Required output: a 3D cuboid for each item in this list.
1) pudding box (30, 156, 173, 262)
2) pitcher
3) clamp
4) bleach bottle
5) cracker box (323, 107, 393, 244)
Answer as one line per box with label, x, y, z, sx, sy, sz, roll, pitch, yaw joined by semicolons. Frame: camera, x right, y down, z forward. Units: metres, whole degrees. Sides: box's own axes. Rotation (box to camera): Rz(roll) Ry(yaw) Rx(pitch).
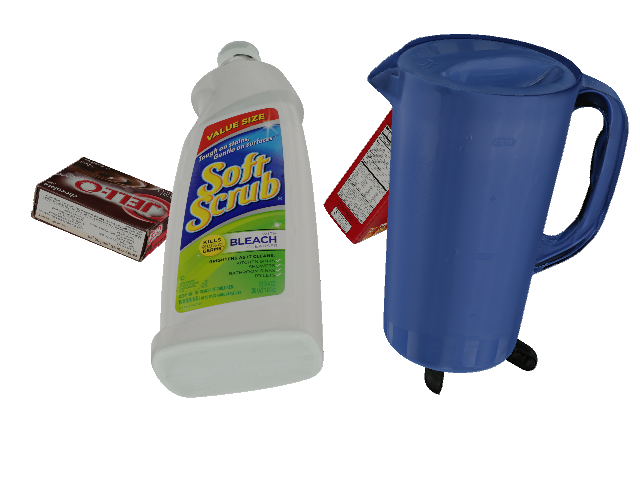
pudding box;-0.191;-0.030;0.970;0.113;0.039;0.090;20;24;8
pitcher;0.122;-0.024;0.806;0.144;0.243;0.149;-19;36;-36
clamp;0.141;0.081;1.080;0.120;0.039;0.171;0;45;-19
bleach bottle;-0.056;-0.028;0.686;0.102;0.251;0.068;-9;-35;4
cracker box;0.117;-0.104;1.225;0.163;0.072;0.214;-23;-23;-45
